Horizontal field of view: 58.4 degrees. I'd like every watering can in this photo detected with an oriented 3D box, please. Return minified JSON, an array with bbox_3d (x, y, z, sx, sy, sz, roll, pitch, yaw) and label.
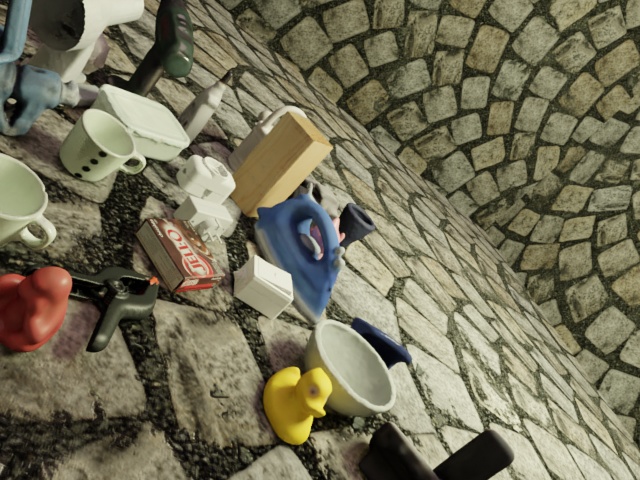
[{"bbox_3d":[-0.112,-0.225,1.277,0.172,0.194,0.101,54,21,25],"label":"watering can"}]

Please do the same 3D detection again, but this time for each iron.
[{"bbox_3d":[-0.017,0.015,1.058,0.119,0.141,0.257,22,30,-49],"label":"iron"}]

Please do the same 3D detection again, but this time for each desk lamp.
[{"bbox_3d":[-0.381,-0.324,0.903,0.118,0.213,0.203,45,19,1],"label":"desk lamp"}]

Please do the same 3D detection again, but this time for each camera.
[{"bbox_3d":[-0.032,-0.097,1.320,0.137,0.100,0.143,26,27,-43],"label":"camera"}]

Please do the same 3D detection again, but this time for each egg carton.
[{"bbox_3d":[-0.461,-0.382,1.077,0.108,0.069,0.150,20,31,-51],"label":"egg carton"}]

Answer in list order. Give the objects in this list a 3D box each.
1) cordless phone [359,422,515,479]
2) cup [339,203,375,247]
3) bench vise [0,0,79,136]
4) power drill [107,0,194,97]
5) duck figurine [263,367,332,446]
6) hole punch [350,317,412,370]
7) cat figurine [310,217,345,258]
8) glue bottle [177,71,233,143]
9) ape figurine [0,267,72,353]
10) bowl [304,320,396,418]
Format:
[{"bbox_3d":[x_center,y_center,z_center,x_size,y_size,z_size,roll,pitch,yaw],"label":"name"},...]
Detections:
[{"bbox_3d":[0.160,0.293,0.782,0.147,0.185,0.094,50,20,14],"label":"cordless phone"},{"bbox_3d":[0.074,-0.035,1.418,0.092,0.095,0.118,41,19,-11],"label":"cup"},{"bbox_3d":[-0.397,-0.256,0.721,0.208,0.219,0.121,13,36,-57],"label":"bench vise"},{"bbox_3d":[-0.319,-0.356,1.103,0.076,0.208,0.229,25,27,-44],"label":"power drill"},{"bbox_3d":[-0.022,0.202,0.750,0.078,0.086,0.104,32,23,-32],"label":"duck figurine"},{"bbox_3d":[0.099,0.186,1.022,0.109,0.091,0.101,39,20,-16],"label":"hole punch"},{"bbox_3d":[0.011,0.004,1.174,0.067,0.117,0.128,51,20,18],"label":"cat figurine"},{"bbox_3d":[-0.233,-0.275,1.164,0.037,0.173,0.078,30,24,-37],"label":"glue bottle"},{"bbox_3d":[-0.267,0.058,0.535,0.076,0.092,0.077,21,30,-49],"label":"ape figurine"},{"bbox_3d":[0.032,0.206,0.869,0.168,0.074,0.167,39,20,-17],"label":"bowl"}]
